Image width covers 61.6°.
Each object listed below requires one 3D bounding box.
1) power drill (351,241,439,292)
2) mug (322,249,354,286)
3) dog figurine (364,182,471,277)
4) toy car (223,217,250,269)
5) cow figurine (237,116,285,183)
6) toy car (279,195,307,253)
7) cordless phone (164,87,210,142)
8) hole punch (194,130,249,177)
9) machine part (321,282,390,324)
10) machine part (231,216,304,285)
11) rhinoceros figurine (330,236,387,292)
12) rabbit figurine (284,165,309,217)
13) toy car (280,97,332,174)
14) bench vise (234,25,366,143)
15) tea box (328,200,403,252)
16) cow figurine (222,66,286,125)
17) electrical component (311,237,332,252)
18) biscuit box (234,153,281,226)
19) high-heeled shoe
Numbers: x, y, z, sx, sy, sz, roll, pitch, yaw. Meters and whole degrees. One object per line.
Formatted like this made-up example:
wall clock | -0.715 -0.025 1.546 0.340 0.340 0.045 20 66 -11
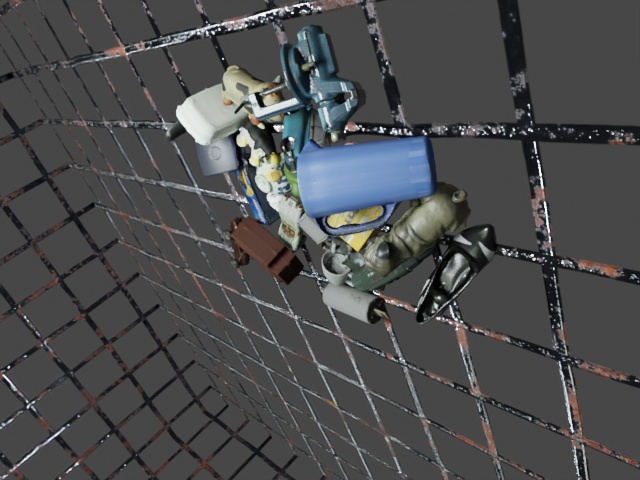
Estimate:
power drill | 0.127 -0.003 1.195 0.207 0.086 0.232 48 126 5
mug | 0.058 0.083 1.422 0.110 0.081 0.107 34 160 16
dog figurine | 0.180 -0.015 1.011 0.121 0.190 0.172 43 149 12
toy car | -0.261 0.011 1.760 0.053 0.089 0.201 33 146 29
cow figurine | -0.133 -0.225 1.307 0.167 0.068 0.098 55 145 18
toy car | -0.077 -0.043 1.473 0.074 0.056 0.201 38 149 22
cordless phone | -0.328 -0.294 1.388 0.088 0.184 0.146 46 156 -4
hole punch | -0.254 -0.225 1.382 0.116 0.092 0.142 -4 100 48
machine part | 0.090 0.168 1.469 0.243 0.079 0.079 18 138 45
machine part | -0.154 0.035 1.573 0.201 0.087 0.201 39 171 19
rhinoceros figurine | 0.104 0.049 1.312 0.191 0.073 0.111 26 145 36
rabbit figurine | -0.018 -0.140 1.256 0.170 0.121 0.158 43 163 52
toy car | -0.026 -0.221 1.135 0.103 0.162 0.109 -2 150 6
bench vise | -0.039 -0.279 1.035 0.241 0.129 0.223 -13 110 21
tea box | 0.100 -0.072 1.105 0.098 0.068 0.169 42 118 14
cow figurine | -0.143 -0.328 1.209 0.195 0.085 0.127 38 154 24
electrical component | -0.003 -0.004 1.452 0.094 0.021 0.063 37 150 20
biscuit box | -0.172 -0.137 1.489 0.059 0.063 0.202 16 136 47
high-heeled shoe | 0.256 0.071 1.053 0.086 0.145 0.248 38 151 18
